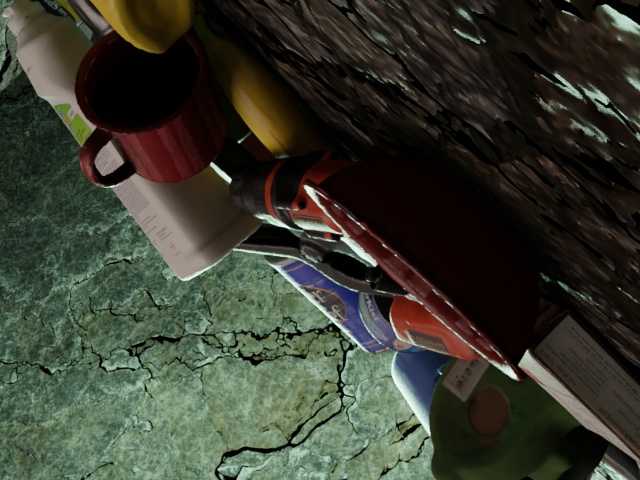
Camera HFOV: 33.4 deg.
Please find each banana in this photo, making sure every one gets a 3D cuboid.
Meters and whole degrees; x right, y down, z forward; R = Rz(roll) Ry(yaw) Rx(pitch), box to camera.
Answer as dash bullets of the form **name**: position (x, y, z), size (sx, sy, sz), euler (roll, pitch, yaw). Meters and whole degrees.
- **banana**: position (-0.024, -0.087, 0.790), size (0.197, 0.037, 0.069), euler (48, -159, -39)

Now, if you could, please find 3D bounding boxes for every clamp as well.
- **clamp**: position (-0.006, 0.001, 0.896), size (0.210, 0.036, 0.165), euler (27, 156, 2)

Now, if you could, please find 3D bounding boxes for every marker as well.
- **marker**: position (0.086, 0.037, 0.689), size (0.121, 0.020, 0.020), euler (16, -174, -17)

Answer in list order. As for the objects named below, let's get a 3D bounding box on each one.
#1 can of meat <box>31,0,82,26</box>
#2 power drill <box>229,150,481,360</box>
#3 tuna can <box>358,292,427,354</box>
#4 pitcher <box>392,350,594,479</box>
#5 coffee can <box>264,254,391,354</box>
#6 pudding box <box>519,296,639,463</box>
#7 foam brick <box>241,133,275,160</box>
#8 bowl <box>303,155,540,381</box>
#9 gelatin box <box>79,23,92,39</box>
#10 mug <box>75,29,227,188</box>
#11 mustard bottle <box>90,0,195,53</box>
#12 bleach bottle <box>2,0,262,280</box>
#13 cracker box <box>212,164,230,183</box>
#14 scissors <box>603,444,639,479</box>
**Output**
- **can of meat**: position (-0.235, -0.240, 0.945), size (0.058, 0.084, 0.102), euler (42, 178, 42)
- **power drill**: position (0.035, 0.008, 0.768), size (0.187, 0.057, 0.185), euler (41, 163, -31)
- **tuna can**: position (0.078, 0.056, 0.943), size (0.086, 0.086, 0.034), euler (43, 142, 3)
- **pitcher**: position (0.177, 0.192, 1.180), size (0.144, 0.149, 0.243), euler (-3, -146, -30)
- **coffee can**: position (0.031, 0.026, 1.018), size (0.140, 0.103, 0.103), euler (44, 178, -22)
- **pudding box**: position (0.159, 0.082, 0.654), size (0.113, 0.039, 0.090), euler (42, 177, -12)
- **foam brick**: position (-0.063, -0.099, 0.960), size (0.051, 0.053, 0.078), euler (45, 177, -38)
- **bowl**: position (0.067, 0.004, 0.586), size (0.162, 0.055, 0.162), euler (43, 178, 2)
- **gelatin box**: position (-0.187, -0.198, 1.024), size (0.089, 0.073, 0.030), euler (41, 178, 31)
- **mug**: position (-0.120, -0.084, 0.742), size (0.093, 0.117, 0.081), euler (31, 163, 23)
- **mustard bottle**: position (-0.166, -0.206, 0.705), size (0.192, 0.058, 0.096), euler (43, 175, 23)
- **bleach bottle**: position (-0.155, -0.086, 0.832), size (0.251, 0.068, 0.103), euler (52, 155, -6)
- **cracker box**: position (-0.140, -0.149, 1.149), size (0.164, 0.072, 0.213), euler (42, 176, 13)
- **scissors**: position (0.311, 0.230, 1.026), size (0.096, 0.016, 0.202), euler (44, 177, -14)
